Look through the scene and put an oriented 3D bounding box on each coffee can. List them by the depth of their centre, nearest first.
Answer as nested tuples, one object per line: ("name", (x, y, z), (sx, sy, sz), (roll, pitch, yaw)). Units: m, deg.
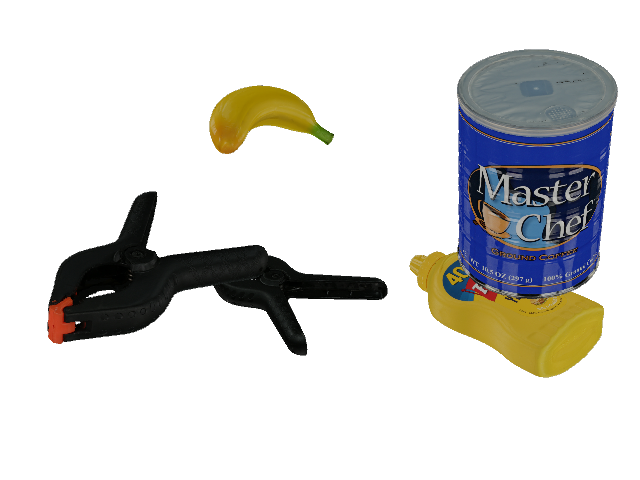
("coffee can", (0.146, -0.046, 0.735), (0.103, 0.140, 0.103), (-4, 38, 3))

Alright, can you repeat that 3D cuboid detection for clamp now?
("clamp", (-0.134, 0.016, 0.757), (0.120, 0.039, 0.171), (27, 34, 33))
("clamp", (-0.052, 0.059, 1.190), (0.210, 0.036, 0.164), (16, 30, 25))

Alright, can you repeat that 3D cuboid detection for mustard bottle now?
("mustard bottle", (0.158, 0.056, 0.990), (0.096, 0.058, 0.192), (-28, 38, -34))

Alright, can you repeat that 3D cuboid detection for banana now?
("banana", (-0.053, -0.112, 0.965), (0.070, 0.037, 0.197), (36, 24, 19))
